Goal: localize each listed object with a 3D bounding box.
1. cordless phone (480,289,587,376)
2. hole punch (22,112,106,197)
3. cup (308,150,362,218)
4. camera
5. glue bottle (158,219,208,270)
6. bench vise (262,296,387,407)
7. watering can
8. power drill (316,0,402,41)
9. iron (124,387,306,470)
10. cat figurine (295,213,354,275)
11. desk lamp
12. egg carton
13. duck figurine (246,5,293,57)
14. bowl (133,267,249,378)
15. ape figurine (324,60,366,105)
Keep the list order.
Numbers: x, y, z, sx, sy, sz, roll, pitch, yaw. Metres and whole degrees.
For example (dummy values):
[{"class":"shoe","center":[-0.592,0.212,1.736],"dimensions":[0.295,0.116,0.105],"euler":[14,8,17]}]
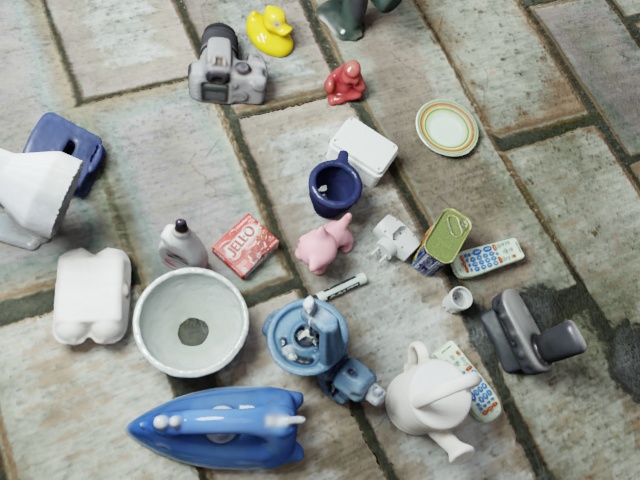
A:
[{"class":"cordless phone","center":[0.351,0.136,0.920],"dimensions":[0.094,0.185,0.147],"euler":[-21,73,-19]},{"class":"hole punch","center":[-0.410,-0.139,0.926],"dimensions":[0.101,0.091,0.109],"euler":[16,66,-5]},{"class":"cup","center":[0.022,-0.090,0.993],"dimensions":[0.092,0.095,0.118],"euler":[16,66,-5]},{"class":"camera","center":[-0.167,-0.332,1.050],"dimensions":[0.143,0.100,0.137],"euler":[1,68,-11]},{"class":"glue bottle","center":[-0.208,0.005,0.863],"dimensions":[0.078,0.173,0.037],"euler":[22,65,-2]},{"class":"bench vise","center":[0.019,0.149,0.826],"dimensions":[0.207,0.219,0.121],"euler":[23,65,-2]},{"class":"watering can","center":[0.174,0.234,0.838],"dimensions":[0.101,0.194,0.172],"euler":[-35,78,-22]},{"class":"power drill","center":[0.058,-0.503,1.108],"dimensions":[0.076,0.208,0.229],"euler":[-37,79,-22]},{"class":"iron","center":[-0.143,0.256,0.791],"dimensions":[0.258,0.141,0.118],"euler":[2,68,-11]},{"class":"cat figurine","center":[0.009,0.003,0.940],"dimensions":[0.067,0.117,0.128],"euler":[43,66,8]},{"class":"desk lamp","center":[-0.438,-0.065,0.822],"dimensions":[0.203,0.213,0.118],"euler":[15,66,-5]},{"class":"egg carton","center":[-0.340,0.084,0.861],"dimensions":[0.107,0.069,0.150],"euler":[-2,68,-12]},{"class":"duck figurine","center":[-0.094,-0.417,1.109],"dimensions":[0.104,0.086,0.078],"euler":[40,66,6]},{"class":"bowl","center":[-0.194,0.131,0.869],"dimensions":[0.167,0.074,0.167],"euler":[4,67,-10]},{"class":"ape figurine","center":[0.052,-0.306,1.090],"dimensions":[0.078,0.092,0.076],"euler":[22,65,-2]}]
